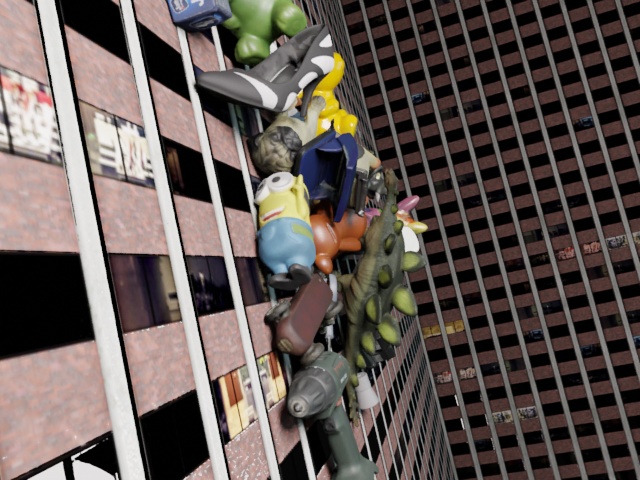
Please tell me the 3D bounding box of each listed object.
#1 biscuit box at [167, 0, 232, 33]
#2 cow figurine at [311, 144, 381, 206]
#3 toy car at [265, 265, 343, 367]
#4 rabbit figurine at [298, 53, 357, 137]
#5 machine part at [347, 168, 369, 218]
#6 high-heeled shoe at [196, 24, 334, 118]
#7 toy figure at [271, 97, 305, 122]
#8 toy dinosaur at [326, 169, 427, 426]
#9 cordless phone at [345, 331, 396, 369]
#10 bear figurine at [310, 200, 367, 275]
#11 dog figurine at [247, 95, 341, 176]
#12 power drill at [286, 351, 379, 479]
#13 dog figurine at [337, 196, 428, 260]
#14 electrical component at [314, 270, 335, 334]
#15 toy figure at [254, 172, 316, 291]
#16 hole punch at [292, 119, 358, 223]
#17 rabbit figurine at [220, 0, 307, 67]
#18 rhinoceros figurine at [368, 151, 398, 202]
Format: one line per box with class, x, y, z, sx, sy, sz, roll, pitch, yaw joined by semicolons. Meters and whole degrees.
biscuit box;-0.169;-0.363;0.652;0.063;0.059;0.202;-43;118;-77
cow figurine;0.039;-0.117;1.079;0.127;0.086;0.195;39;59;-31
toy car;-0.021;0.102;0.766;0.089;0.053;0.202;49;20;-7
rabbit figurine;-0.005;-0.280;1.054;0.122;0.162;0.173;-90;-173;-64
machine part;0.054;-0.098;0.923;0.139;0.039;0.084;-119;-157;-61
high-heeled shoe;-0.063;-0.249;0.735;0.248;0.086;0.145;-6;110;-57
toy figure;-0.056;-0.227;0.985;0.064;0.058;0.154;-56;136;-48
toy dinosaur;0.094;0.101;1.005;0.199;0.105;0.470;-148;-114;-63
cordless phone;0.088;0.176;1.179;0.146;0.089;0.184;59;10;-50
bear figurine;0.001;-0.005;0.924;0.120;0.132;0.196;57;37;-5
dog figurine;-0.046;-0.130;0.887;0.172;0.121;0.191;61;32;-31
power drill;0.014;0.263;0.743;0.232;0.086;0.207;-41;109;-79
dog figurine;0.128;-0.035;1.221;0.191;0.219;0.108;24;49;-75
electrical component;-0.003;0.102;0.894;0.078;0.045;0.102;38;40;-68
toy figure;-0.048;-0.013;0.751;0.089;0.082;0.180;77;2;-57
hole punch;0.020;-0.102;0.840;0.116;0.092;0.142;-49;155;-47
rabbit figurine;-0.116;-0.362;0.772;0.170;0.121;0.159;11;61;-60
rhinoceros figurine;0.090;-0.143;1.229;0.073;0.191;0.111;-30;127;-38
